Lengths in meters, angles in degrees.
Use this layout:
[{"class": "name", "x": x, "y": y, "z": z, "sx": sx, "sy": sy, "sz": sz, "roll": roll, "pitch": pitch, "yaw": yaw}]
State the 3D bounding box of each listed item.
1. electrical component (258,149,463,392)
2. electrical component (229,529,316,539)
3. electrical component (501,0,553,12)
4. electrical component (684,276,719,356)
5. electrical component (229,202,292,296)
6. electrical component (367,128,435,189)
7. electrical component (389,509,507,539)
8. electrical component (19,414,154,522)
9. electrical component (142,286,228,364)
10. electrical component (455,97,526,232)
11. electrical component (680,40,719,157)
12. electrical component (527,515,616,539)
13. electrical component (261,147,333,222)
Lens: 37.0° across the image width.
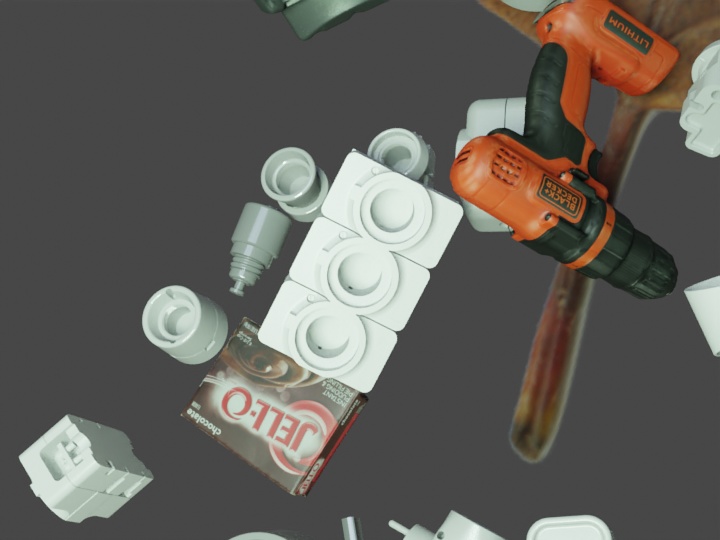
[{"class": "electrical component", "x": 0.000, "y": 0.000, "z": 0.772, "sx": 0.089, "sy": 0.061, "sz": 0.150, "roll": 27, "pitch": 98, "yaw": -3}, {"class": "electrical component", "x": -0.067, "y": 0.235, "z": 0.754, "sx": 0.108, "sy": 0.060, "sz": 0.108, "roll": -5, "pitch": 72, "yaw": 16}, {"class": "electrical component", "x": 0.143, "y": -0.256, "z": 0.848, "sx": 0.108, "sy": 0.060, "sz": 0.108, "roll": -5, "pitch": 72, "yaw": 16}, {"class": "electrical component", "x": 0.268, "y": 0.018, "z": 0.703, "sx": 0.099, "sy": 0.099, "sz": 0.064, "roll": -18, "pitch": 74, "yaw": 11}, {"class": "electrical component", "x": -0.083, "y": -0.017, "z": 0.853, "sx": 0.040, "sy": 0.040, "sz": 0.078, "roll": 17, "pitch": 78, "yaw": 22}, {"class": "electrical component", "x": 0.033, "y": -0.079, "z": 0.828, "sx": 0.048, "sy": 0.055, "sz": 0.066, "roll": -1, "pitch": 72, "yaw": 17}, {"class": "electrical component", "x": 0.049, "y": 0.200, "z": 0.738, "sx": 0.079, "sy": 0.044, "sz": 0.077, "roll": 25, "pitch": 82, "yaw": 23}, {"class": "electrical component", "x": -0.208, "y": 0.152, "z": 0.810, "sx": 0.056, "sy": 0.089, "sz": 0.050, "roll": -41, "pitch": 66, "yaw": 2}, {"class": "electrical component", "x": -0.139, "y": 0.042, "z": 0.847, "sx": 0.055, "sy": 0.047, "sz": 0.055, "roll": -5, "pitch": 71, "yaw": 16}, {"class": "electrical component", "x": 0.106, "y": -0.078, "z": 0.806, "sx": 0.059, "sy": 0.053, "sz": 0.095, "roll": -1, "pitch": 73, "yaw": 17}, {"class": "electrical component", "x": 0.263, "y": -0.127, "z": 0.764, "sx": 0.058, "sy": 0.078, "sz": 0.057, "roll": 22, "pitch": 55, "yaw": -1}, {"class": "electrical component", "x": 0.142, "y": 0.210, "z": 0.698, "sx": 0.054, "sy": 0.059, "sz": 0.095, "roll": -8, "pitch": 71, "yaw": 15}, {"class": "electrical component", "x": -0.048, "y": -0.066, "z": 0.849, "sx": 0.045, "sy": 0.055, "sz": 0.045, "roll": -5, "pitch": 71, "yaw": 16}]
